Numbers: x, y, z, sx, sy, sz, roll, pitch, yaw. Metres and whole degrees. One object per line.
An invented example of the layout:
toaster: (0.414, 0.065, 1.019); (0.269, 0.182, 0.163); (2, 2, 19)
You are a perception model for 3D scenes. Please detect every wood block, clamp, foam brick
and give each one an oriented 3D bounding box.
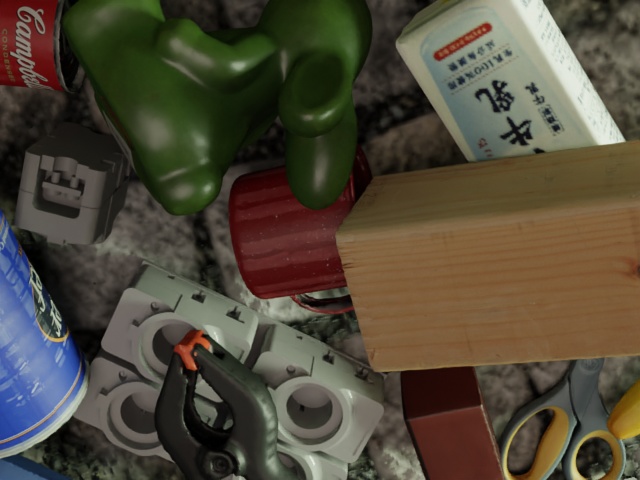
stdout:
wood block: (0.125, 0.008, 0.583); (0.206, 0.090, 0.091); (-6, 113, 22)
clamp: (-0.048, 0.140, 0.680); (0.120, 0.039, 0.171); (-7, 107, 5)
foam brick: (0.089, 0.126, 0.717); (0.051, 0.053, 0.078); (-15, 121, 9)

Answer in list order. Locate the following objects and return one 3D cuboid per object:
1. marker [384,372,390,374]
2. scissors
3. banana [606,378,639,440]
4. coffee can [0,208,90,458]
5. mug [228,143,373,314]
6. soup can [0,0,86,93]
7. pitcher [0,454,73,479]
marker: (0.095, 0.069, 0.723); (0.121, 0.020, 0.020); (-15, 106, 8)
scissors: (0.196, 0.097, 0.728); (0.096, 0.016, 0.202); (29, 107, -7)
banana: (0.251, 0.047, 0.694); (0.069, 0.037, 0.198); (14, 108, -12)
coffee can: (-0.215, 0.050, 0.650); (0.103, 0.103, 0.140); (-13, 128, 8)
mug: (-0.004, 0.001, 0.677); (0.081, 0.093, 0.117); (-10, 129, 12)
soup can: (-0.199, -0.129, 0.654); (0.102, 0.068, 0.068); (5, 108, 3)
pitcher: (-0.232, 0.197, 0.728); (0.243, 0.145, 0.149); (29, 93, -3)
